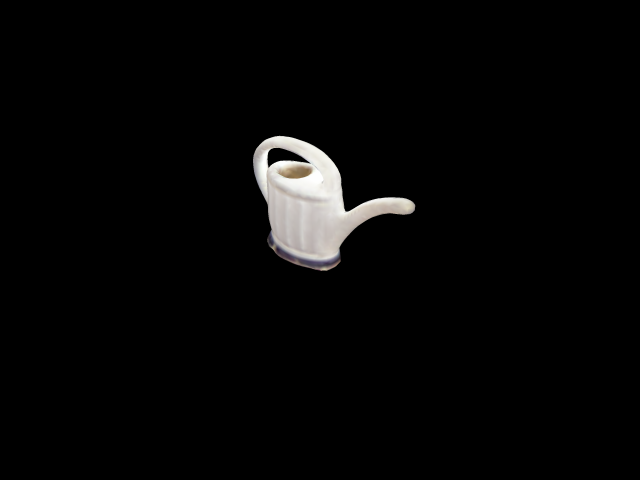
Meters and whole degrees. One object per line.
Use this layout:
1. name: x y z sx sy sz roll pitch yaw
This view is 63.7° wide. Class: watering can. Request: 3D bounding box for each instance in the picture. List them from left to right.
1. watering can: 0.003 -0.043 0.850 0.105 0.219 0.351 -28 43 -35
